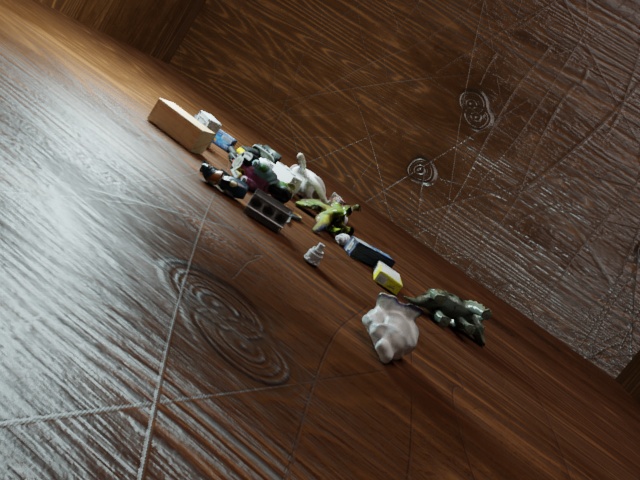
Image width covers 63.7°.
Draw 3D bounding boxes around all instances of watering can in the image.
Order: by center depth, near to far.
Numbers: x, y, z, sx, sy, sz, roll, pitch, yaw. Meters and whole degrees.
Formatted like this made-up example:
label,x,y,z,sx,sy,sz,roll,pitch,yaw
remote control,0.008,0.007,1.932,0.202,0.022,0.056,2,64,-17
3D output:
label,x,y,z,sx,sy,sz,roll,pitch,yaw
watering can,-0.062,-0.262,2.203,0.227,0.105,0.340,37,-20,48

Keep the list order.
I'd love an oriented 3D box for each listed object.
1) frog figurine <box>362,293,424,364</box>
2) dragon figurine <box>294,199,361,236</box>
label,x,y,z,sx,sy,sz,roll,pitch,yaw
frog figurine,0.154,0.213,1.139,0.136,0.121,0.163,40,44,-19
dragon figurine,0.006,-0.101,2.011,0.244,0.121,0.412,20,17,29
